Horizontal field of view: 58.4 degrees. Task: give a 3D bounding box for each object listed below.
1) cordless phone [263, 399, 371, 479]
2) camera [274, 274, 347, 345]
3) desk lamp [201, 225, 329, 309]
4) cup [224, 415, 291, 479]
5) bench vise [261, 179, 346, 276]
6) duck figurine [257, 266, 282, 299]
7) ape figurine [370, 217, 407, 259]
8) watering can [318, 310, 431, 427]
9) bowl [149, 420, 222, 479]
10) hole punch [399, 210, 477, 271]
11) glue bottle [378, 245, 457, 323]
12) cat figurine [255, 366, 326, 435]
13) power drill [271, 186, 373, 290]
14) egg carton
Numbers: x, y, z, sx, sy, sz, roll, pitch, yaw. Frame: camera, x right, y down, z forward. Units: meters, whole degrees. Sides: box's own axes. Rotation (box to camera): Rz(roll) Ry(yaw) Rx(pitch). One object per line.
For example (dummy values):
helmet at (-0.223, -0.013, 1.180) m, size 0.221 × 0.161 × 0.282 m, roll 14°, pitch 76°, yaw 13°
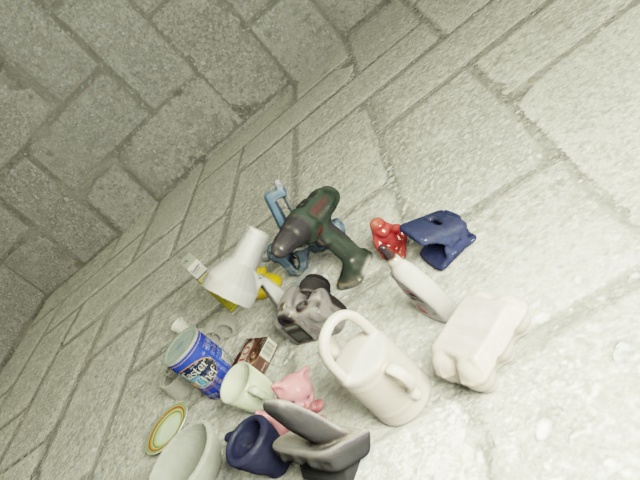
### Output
cordless phone at (-0.029, 0.279, 0.847) m, size 0.147 × 0.185 × 0.094 m, roll -18°, pitch 36°, yaw 45°
camera at (-0.019, 0.127, 1.176) m, size 0.142 × 0.101 × 0.137 m, roll -23°, pitch 32°, yaw 40°
desk lamp at (-0.126, 0.083, 1.274) m, size 0.203 × 0.214 × 0.117 m, roll -49°, pitch 25°, yaw -10°
cup at (-0.102, 0.353, 0.954) m, size 0.117 × 0.095 × 0.092 m, roll -14°, pitch 38°, yaw 48°
bench vise at (-0.074, -0.025, 1.358) m, size 0.207 × 0.220 × 0.121 m, roll -44°, pitch 24°, yaw 0°
duck figurine at (-0.160, 0.099, 1.457) m, size 0.104 × 0.086 × 0.077 m, roll -23°, pitch 32°, yaw 40°
ape figurine at (0.134, -0.008, 1.162) m, size 0.078 × 0.092 × 0.076 m, roll -49°, pitch 25°, yaw -10°
watering can at (0.063, 0.182, 0.846) m, size 0.172 × 0.194 × 0.101 m, roll -22°, pitch 33°, yaw 40°
bowl at (-0.238, 0.429, 1.069) m, size 0.167 × 0.075 × 0.167 m, roll -35°, pitch 26°, yaw 20°
hole punch at (0.214, -0.016, 1.051) m, size 0.101 × 0.091 × 0.108 m, roll -45°, pitch 24°, yaw 0°
glue bottle at (0.148, 0.065, 0.924) m, size 0.037 × 0.173 × 0.078 m, roll -51°, pitch 25°, yaw -15°
cat figurine at (-0.051, 0.276, 0.968) m, size 0.127 × 0.118 × 0.067 m, roll -37°, pitch 25°, yaw 16°
power drill at (0.011, 0.004, 1.192) m, size 0.075 × 0.209 × 0.230 m, roll -21°, pitch 33°, yaw 41°
egg carton at (0.227, 0.140, 0.810) m, size 0.150 × 0.069 × 0.107 m, roll -53°, pitch 26°, yaw -18°
